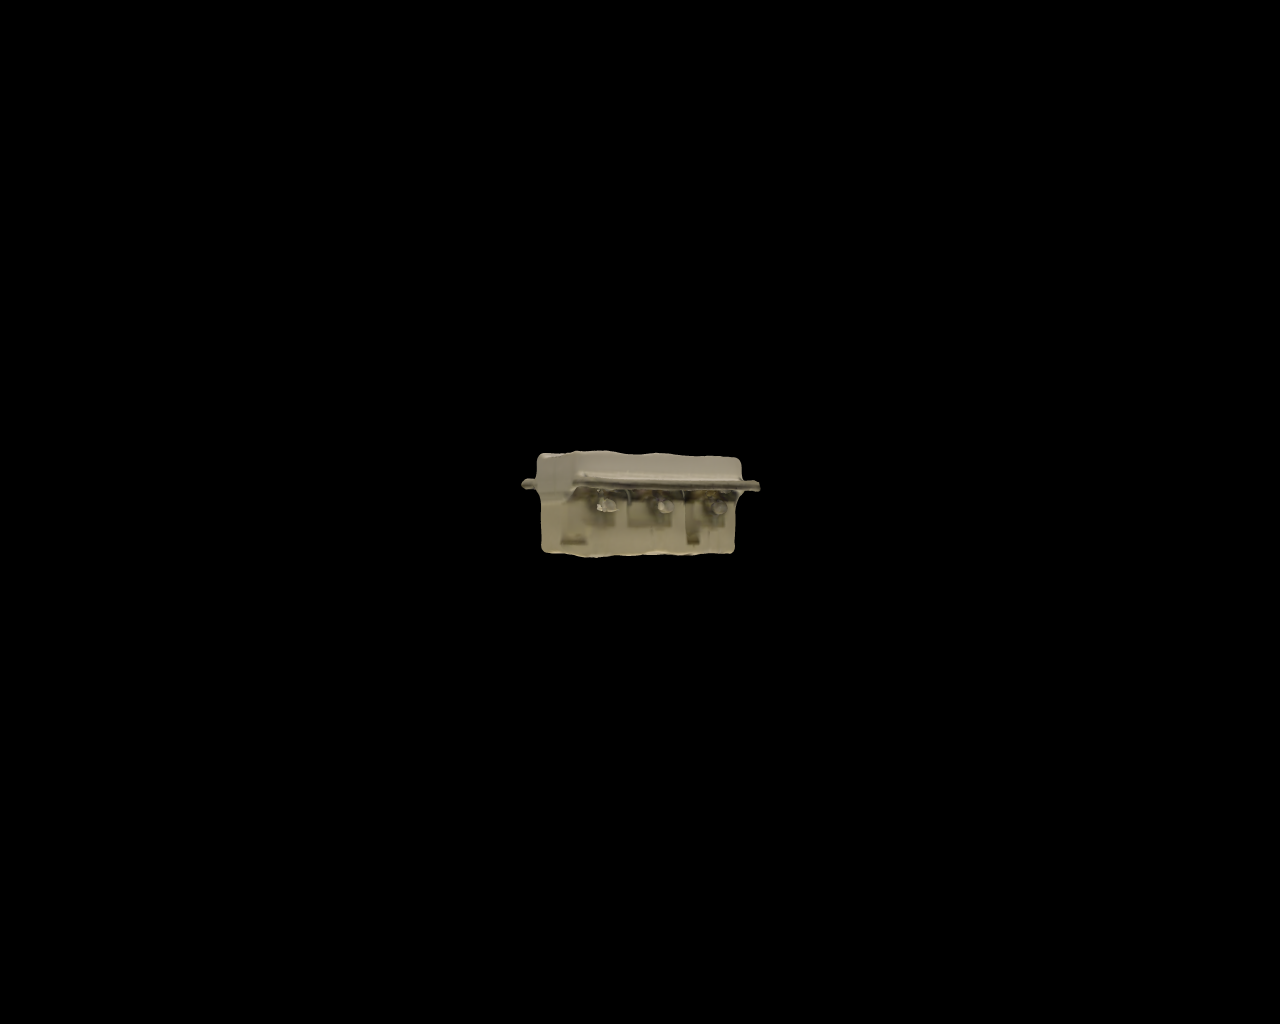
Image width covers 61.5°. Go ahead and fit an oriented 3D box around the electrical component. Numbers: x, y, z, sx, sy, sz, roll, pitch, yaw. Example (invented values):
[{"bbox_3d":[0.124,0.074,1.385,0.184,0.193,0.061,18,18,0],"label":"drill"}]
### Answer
[{"bbox_3d":[0.001,-0.003,0.650,0.121,0.063,0.078,1,-2,-34],"label":"electrical component"}]
